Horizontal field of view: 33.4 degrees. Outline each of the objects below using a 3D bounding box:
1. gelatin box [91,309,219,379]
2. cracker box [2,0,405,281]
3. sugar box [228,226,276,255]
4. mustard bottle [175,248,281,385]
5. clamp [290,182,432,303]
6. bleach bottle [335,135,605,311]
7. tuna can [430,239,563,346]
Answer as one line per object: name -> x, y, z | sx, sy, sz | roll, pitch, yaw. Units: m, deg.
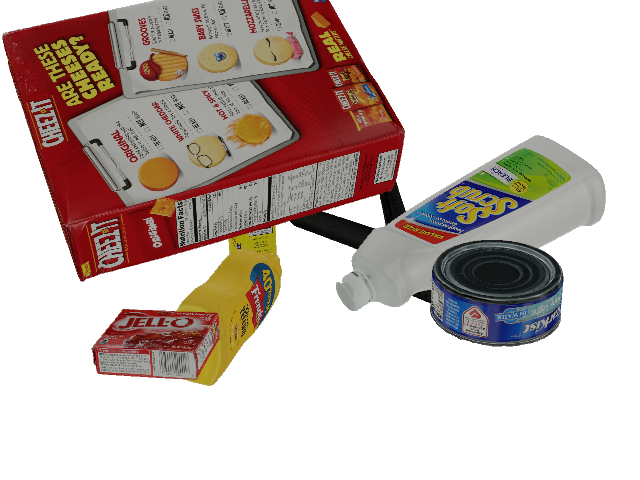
gelatin box -> -0.136, 0.085, 0.895 | 0.089, 0.030, 0.073 | 2, 22, 10
cracker box -> -0.076, -0.080, 0.689 | 0.213, 0.164, 0.072 | -17, -33, -14
sugar box -> -0.088, -0.047, 1.311 | 0.048, 0.176, 0.093 | -12, 26, -17
mustard bottle -> -0.089, 0.063, 1.123 | 0.058, 0.096, 0.191 | 10, 30, 19
clamp -> 0.073, 0.004, 1.190 | 0.164, 0.036, 0.210 | -17, 51, -34
bleach bottle -> 0.129, -0.004, 0.960 | 0.250, 0.068, 0.103 | -29, 45, -19
tuna can -> 0.115, 0.032, 0.697 | 0.086, 0.034, 0.086 | -1, 27, 1
